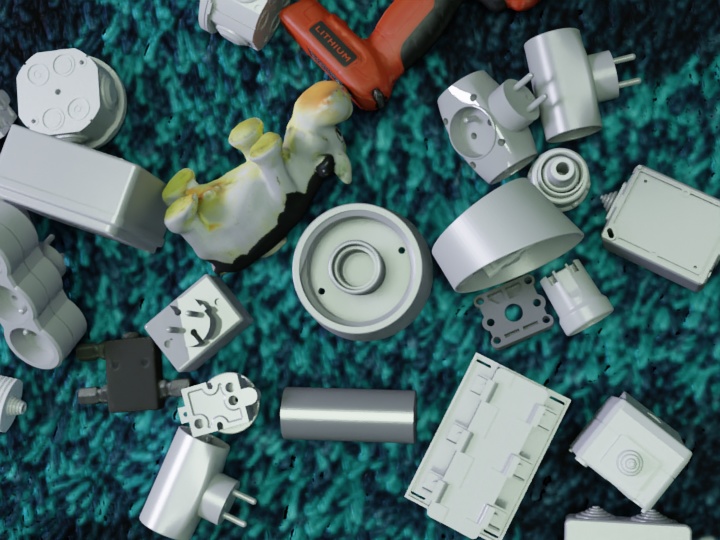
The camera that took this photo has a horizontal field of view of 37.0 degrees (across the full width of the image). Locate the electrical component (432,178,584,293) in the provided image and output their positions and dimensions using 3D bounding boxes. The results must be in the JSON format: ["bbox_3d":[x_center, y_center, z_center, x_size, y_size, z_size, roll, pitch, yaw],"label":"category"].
[{"bbox_3d":[0.105,-0.020,0.790,0.099,0.099,0.064,-38,75,3],"label":"electrical component"}]

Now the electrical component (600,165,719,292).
[{"bbox_3d":[0.223,-0.032,0.796,0.096,0.061,0.061,27,90,17],"label":"electrical component"}]

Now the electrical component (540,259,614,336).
[{"bbox_3d":[0.162,0.020,0.808,0.040,0.040,0.046,-30,76,4],"label":"electrical component"}]

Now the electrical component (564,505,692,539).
[{"bbox_3d":[0.192,0.224,0.782,0.100,0.048,0.099,2,86,8],"label":"electrical component"}]

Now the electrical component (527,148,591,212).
[{"bbox_3d":[0.150,-0.070,0.804,0.048,0.062,0.048,-1,85,7],"label":"electrical component"}]

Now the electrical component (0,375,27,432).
[{"bbox_3d":[-0.307,0.103,0.861,0.081,0.043,0.043,11,87,8],"label":"electrical component"}]

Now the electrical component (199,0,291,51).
[{"bbox_3d":[-0.088,-0.215,0.840,0.051,0.080,0.080,28,90,4],"label":"electrical component"}]

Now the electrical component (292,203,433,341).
[{"bbox_3d":[0.000,0.000,0.820,0.108,0.060,0.108,-1,85,8],"label":"electrical component"}]

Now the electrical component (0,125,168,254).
[{"bbox_3d":[-0.209,-0.061,0.829,0.109,0.108,0.056,18,85,9],"label":"electrical component"}]

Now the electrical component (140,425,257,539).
[{"bbox_3d":[-0.119,0.171,0.830,0.079,0.044,0.077,23,89,9],"label":"electrical component"}]

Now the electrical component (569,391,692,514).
[{"bbox_3d":[0.194,0.126,0.765,0.062,0.096,0.061,38,91,9],"label":"electrical component"}]

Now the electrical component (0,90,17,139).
[{"bbox_3d":[-0.318,-0.119,0.875,0.055,0.066,0.048,-27,117,12],"label":"electrical component"}]

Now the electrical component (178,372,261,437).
[{"bbox_3d":[-0.105,0.103,0.828,0.066,0.055,0.048,-16,84,6],"label":"electrical component"}]

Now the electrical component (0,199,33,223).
[{"bbox_3d":[-0.333,-0.037,0.869,0.113,0.057,0.078,-27,82,5],"label":"electrical component"}]

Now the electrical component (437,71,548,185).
[{"bbox_3d":[0.108,-0.117,0.812,0.079,0.044,0.077,-38,79,41],"label":"electrical component"}]

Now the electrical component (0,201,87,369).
[{"bbox_3d":[-0.254,0.003,0.836,0.052,0.073,0.138,0,129,26],"label":"electrical component"}]

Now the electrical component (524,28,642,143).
[{"bbox_3d":[0.172,-0.143,0.816,0.079,0.044,0.077,-13,84,6],"label":"electrical component"}]

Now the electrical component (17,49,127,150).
[{"bbox_3d":[-0.233,-0.137,0.867,0.080,0.051,0.080,-1,85,7],"label":"electrical component"}]

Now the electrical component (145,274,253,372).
[{"bbox_3d":[-0.128,0.041,0.825,0.066,0.077,0.047,-40,82,3],"label":"electrical component"}]

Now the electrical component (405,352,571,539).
[{"bbox_3d":[0.094,0.133,0.795,0.079,0.063,0.121,26,89,8],"label":"electrical component"}]
